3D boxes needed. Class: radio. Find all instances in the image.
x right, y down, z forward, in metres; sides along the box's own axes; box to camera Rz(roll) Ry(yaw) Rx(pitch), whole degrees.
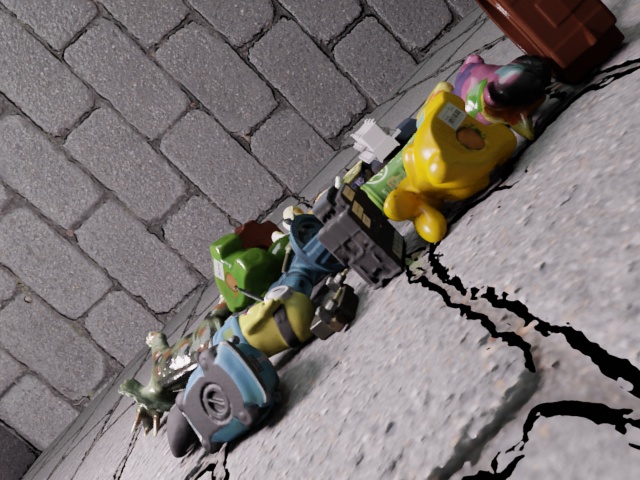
[{"bbox_3d":[0.166,-0.173,1.075,0.131,0.073,0.230,-45,8,11],"label":"radio"}]

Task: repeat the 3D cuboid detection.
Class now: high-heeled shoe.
[{"bbox_3d":[-0.170,0.244,0.878,0.248,0.086,0.145,-11,-64,-77],"label":"high-heeled shoe"}]

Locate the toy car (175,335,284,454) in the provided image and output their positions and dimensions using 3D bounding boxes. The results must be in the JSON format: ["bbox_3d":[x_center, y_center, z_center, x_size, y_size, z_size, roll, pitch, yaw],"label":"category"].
[{"bbox_3d":[-0.104,0.191,0.684,0.103,0.109,0.161,-17,-30,-53],"label":"toy car"}]

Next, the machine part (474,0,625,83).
[{"bbox_3d":[0.289,-0.308,0.718,0.087,0.201,0.201,-45,10,24],"label":"machine part"}]

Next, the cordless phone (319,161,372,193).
[{"bbox_3d":[0.099,-0.140,1.259,0.184,0.088,0.146,-40,2,-43],"label":"cordless phone"}]

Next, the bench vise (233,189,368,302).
[{"bbox_3d":[-0.004,0.017,0.858,0.240,0.129,0.224,-50,1,35],"label":"bench vise"}]

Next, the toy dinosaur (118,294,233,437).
[{"bbox_3d":[-0.230,0.221,1.037,0.405,0.131,0.192,-36,28,12],"label":"toy dinosaur"}]

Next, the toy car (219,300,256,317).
[{"bbox_3d":[-0.157,0.114,1.249,0.201,0.073,0.056,-42,11,21],"label":"toy car"}]

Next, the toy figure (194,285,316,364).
[{"bbox_3d":[-0.086,0.136,0.766,0.180,0.089,0.082,-37,15,4],"label":"toy figure"}]

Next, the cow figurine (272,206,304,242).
[{"bbox_3d":[-0.051,0.002,1.107,0.098,0.068,0.167,-20,61,57],"label":"cow figurine"}]

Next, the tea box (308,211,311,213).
[{"bbox_3d":[0.000,-0.032,1.209,0.169,0.068,0.098,-33,15,49],"label":"tea box"}]

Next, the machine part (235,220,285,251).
[{"bbox_3d":[-0.129,0.043,1.151,0.179,0.179,0.056,-51,13,-29],"label":"machine part"}]

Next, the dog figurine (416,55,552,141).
[{"bbox_3d":[0.224,-0.177,0.749,0.191,0.108,0.219,-44,13,21],"label":"dog figurine"}]

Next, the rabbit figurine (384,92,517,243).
[{"bbox_3d":[0.151,-0.072,0.691,0.162,0.122,0.173,-63,3,-30],"label":"rabbit figurine"}]

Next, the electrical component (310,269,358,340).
[{"bbox_3d":[0.018,0.086,0.714,0.078,0.045,0.102,-39,12,31],"label":"electrical component"}]

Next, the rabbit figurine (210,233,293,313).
[{"bbox_3d":[-0.092,0.057,0.978,0.170,0.158,0.121,-24,28,-38],"label":"rabbit figurine"}]

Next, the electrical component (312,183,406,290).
[{"bbox_3d":[0.051,-0.013,0.716,0.058,0.134,0.115,-42,8,22],"label":"electrical component"}]
